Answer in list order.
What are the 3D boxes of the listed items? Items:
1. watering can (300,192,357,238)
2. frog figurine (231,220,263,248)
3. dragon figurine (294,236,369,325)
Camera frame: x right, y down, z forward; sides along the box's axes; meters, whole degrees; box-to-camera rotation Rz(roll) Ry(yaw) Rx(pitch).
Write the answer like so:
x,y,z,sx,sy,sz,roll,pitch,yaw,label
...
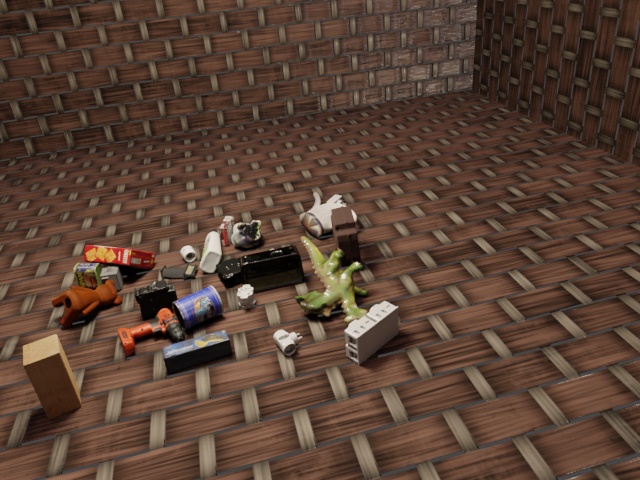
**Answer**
x,y,z,sx,sy,sz,roll,pitch,yaw,label
0.007,-0.114,2.272,0.226,0.102,0.352,-24,35,-28,watering can
-0.321,-0.019,2.194,0.139,0.122,0.157,-39,7,-34,frog figurine
0.016,0.151,1.766,0.414,0.119,0.246,32,49,26,dragon figurine
